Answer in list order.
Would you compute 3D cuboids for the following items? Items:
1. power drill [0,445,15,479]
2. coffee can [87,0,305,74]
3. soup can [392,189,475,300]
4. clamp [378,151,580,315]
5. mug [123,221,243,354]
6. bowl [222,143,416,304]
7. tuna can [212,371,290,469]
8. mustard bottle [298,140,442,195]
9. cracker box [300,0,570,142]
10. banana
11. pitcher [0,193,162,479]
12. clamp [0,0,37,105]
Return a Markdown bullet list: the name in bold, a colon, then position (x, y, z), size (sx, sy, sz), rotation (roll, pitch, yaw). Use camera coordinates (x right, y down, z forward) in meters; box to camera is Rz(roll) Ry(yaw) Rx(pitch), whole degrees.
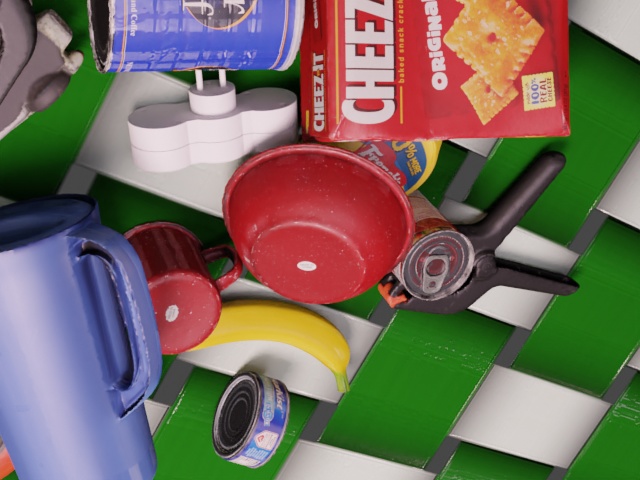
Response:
- **power drill**: position (-0.297, 0.232, 0.952), size (0.187, 0.057, 0.184), rotation (-26, 123, -7)
- **coffee can**: position (-0.093, -0.175, 0.783), size (0.140, 0.103, 0.103), rotation (-4, 119, -20)
- **soup can**: position (0.084, 0.000, 0.950), size (0.068, 0.102, 0.068), rotation (-10, 120, -17)
- **clamp**: position (0.155, 0.007, 1.023), size (0.209, 0.036, 0.164), rotation (-15, 121, -13)
- **mug**: position (-0.120, 0.039, 0.902), size (0.117, 0.081, 0.093), rotation (-21, 123, -10)
- **bowl**: position (-0.006, 0.001, 0.859), size (0.162, 0.055, 0.162), rotation (7, 135, 6)
- **tuna can**: position (-0.065, 0.166, 0.992), size (0.033, 0.086, 0.086), rotation (23, 107, -29)
- **mustard bottle**: position (0.043, -0.071, 0.921), size (0.191, 0.058, 0.096), rotation (-31, 122, -3)
- **cracker box**: position (0.094, -0.161, 0.853), size (0.213, 0.072, 0.164), rotation (-3, 95, -21)
- **banana**: position (-0.047, 0.089, 0.977), size (0.197, 0.037, 0.069), rotation (17, 80, -24)
- **pitcher**: position (-0.199, 0.093, 0.832), size (0.145, 0.149, 0.243), rotation (-18, 110, -15)
- **clamp**: position (-0.223, -0.172, 0.719), size (0.120, 0.039, 0.171), rotation (-11, 115, -8)
